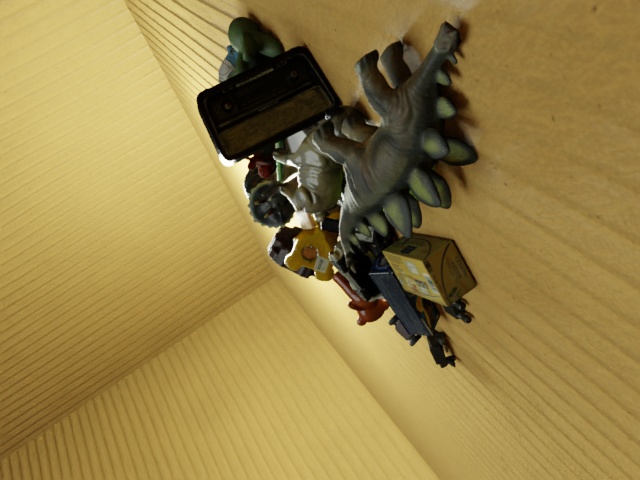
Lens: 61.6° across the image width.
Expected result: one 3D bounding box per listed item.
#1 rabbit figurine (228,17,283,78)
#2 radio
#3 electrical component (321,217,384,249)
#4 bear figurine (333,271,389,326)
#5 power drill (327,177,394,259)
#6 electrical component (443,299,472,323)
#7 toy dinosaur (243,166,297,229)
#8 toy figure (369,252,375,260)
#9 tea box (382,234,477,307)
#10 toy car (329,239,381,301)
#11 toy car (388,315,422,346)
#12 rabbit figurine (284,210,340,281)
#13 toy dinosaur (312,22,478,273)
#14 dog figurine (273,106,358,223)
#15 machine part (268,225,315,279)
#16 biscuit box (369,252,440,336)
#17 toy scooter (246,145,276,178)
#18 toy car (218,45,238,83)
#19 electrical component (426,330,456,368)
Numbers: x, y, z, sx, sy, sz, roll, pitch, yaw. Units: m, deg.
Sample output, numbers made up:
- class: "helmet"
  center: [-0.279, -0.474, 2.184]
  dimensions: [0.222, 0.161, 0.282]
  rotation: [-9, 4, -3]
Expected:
- class: "rabbit figurine"
  center: [-0.146, -0.368, 1.094]
  dimensions: [0.159, 0.121, 0.170]
  rotation: [18, 126, 67]
- class: "radio"
  center: [-0.096, -0.238, 0.952]
  dimensions: [0.131, 0.230, 0.073]
  rotation: [62, 168, -5]
- class: "electrical component"
  center: [0.065, -0.029, 1.029]
  dimensions: [0.119, 0.048, 0.074]
  rotation: [8, 130, 17]
- class: "bear figurine"
  center: [0.119, 0.140, 1.414]
  dimensions: [0.132, 0.120, 0.195]
  rotation: [56, 175, 21]
- class: "power drill"
  center: [0.070, -0.057, 1.144]
  dimensions: [0.207, 0.086, 0.231]
  rotation: [50, 169, 50]
- class: "electrical component"
  center: [0.250, 0.121, 1.024]
  dimensions: [0.063, 0.021, 0.094]
  rotation: [62, 167, -28]
- class: "toy dinosaur"
  center: [-0.150, -0.154, 1.513]
  dimensions: [0.405, 0.192, 0.131]
  rotation: [37, 157, 56]
- class: "toy figure"
  center: [0.099, 0.032, 1.276]
  dimensions: [0.089, 0.082, 0.180]
  rotation: [47, 166, -11]
- class: "tea box"
  center: [0.190, 0.049, 0.957]
  dimensions: [0.098, 0.068, 0.170]
  rotation: [59, 170, -14]
- class: "toy car"
  center: [0.083, 0.061, 1.128]
  dimensions: [0.056, 0.073, 0.201]
  rotation: [38, 170, 47]
- class: "toy car"
  center: [0.219, 0.194, 1.290]
  dimensions: [0.089, 0.053, 0.202]
  rotation: [41, 161, 17]
- class: "rabbit figurine"
  center: [-0.003, -0.004, 1.286]
  dimensions: [0.173, 0.122, 0.162]
  rotation: [-44, -34, -70]
- class: "toy dinosaur"
  center: [0.087, -0.099, 0.739]
  dimensions: [0.198, 0.105, 0.471]
  rotation: [50, 152, 11]
- class: "dog figurine"
  center: [0.020, -0.129, 0.945]
  dimensions: [0.191, 0.121, 0.172]
  rotation: [-15, 104, 56]
- class: "machine part"
  center: [-0.051, 0.028, 1.442]
  dimensions: [0.179, 0.179, 0.056]
  rotation: [48, 122, 35]
- class: "biscuit box"
  center: [0.178, 0.113, 1.110]
  dimensions: [0.063, 0.059, 0.202]
  rotation: [-4, 132, 41]
- class: "toy scooter"
  center: [-0.134, -0.226, 1.255]
  dimensions: [0.135, 0.075, 0.183]
  rotation: [-48, -33, -63]
- class: "toy car"
  center: [-0.183, -0.375, 1.255]
  dimensions: [0.109, 0.103, 0.161]
  rotation: [44, 166, 44]
- class: "electrical component"
  center: [0.278, 0.250, 1.233]
  dimensions: [0.078, 0.045, 0.102]
  rotation: [-80, -33, -63]
